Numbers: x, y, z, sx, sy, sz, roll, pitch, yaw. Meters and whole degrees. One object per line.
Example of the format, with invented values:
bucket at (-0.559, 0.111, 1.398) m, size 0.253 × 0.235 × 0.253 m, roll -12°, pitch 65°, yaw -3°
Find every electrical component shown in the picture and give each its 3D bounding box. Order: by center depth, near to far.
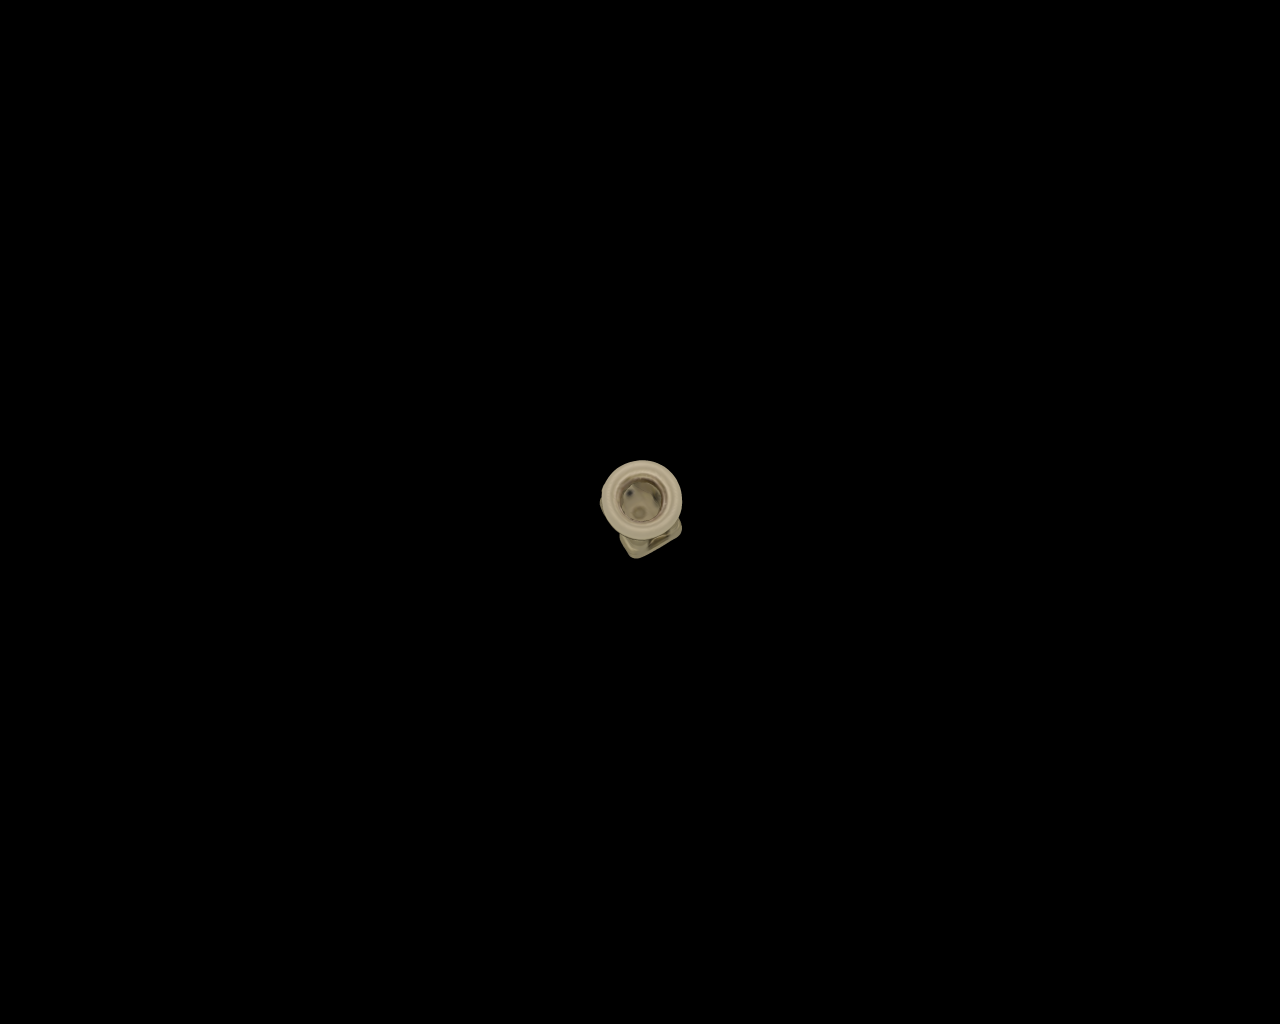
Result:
electrical component at (0.001, -0.003, 0.650) m, size 0.048 × 0.066 × 0.055 m, roll -31°, pitch -11°, yaw -7°
